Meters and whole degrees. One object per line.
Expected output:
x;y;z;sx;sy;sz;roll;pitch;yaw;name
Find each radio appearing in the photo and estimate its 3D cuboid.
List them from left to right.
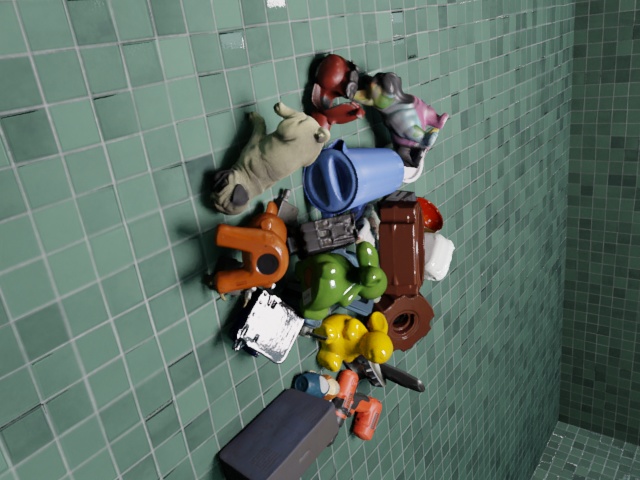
-0.078;0.395;1.050;0.229;0.131;0.073;-34;124;-44;radio

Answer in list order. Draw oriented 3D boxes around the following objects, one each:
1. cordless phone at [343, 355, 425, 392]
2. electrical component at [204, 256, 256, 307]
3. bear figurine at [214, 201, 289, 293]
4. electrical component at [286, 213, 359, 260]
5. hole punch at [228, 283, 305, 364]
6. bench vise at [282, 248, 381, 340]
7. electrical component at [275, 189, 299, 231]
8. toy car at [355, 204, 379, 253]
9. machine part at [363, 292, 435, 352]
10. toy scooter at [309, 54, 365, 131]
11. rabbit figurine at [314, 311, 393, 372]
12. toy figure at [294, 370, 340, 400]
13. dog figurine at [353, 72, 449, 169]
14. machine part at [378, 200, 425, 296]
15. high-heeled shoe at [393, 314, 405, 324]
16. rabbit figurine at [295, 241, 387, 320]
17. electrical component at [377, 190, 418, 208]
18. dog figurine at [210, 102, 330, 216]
0.159;0.309;1.299;0.089;0.184;0.146;-52;135;-26;cordless phone
-0.155;0.073;0.953;0.102;0.045;0.078;33;73;-50;electrical component
-0.117;0.004;0.931;0.132;0.196;0.120;0;111;-11;bear figurine
-0.002;-0.003;1.034;0.134;0.115;0.058;-13;81;-11;electrical component
-0.110;0.158;1.009;0.115;0.092;0.142;41;68;-27;hole punch
0.041;0.117;1.151;0.240;0.129;0.223;26;67;-40;bench vise
-0.068;-0.052;1.057;0.063;0.021;0.094;25;82;-52;electrical component
0.106;-0.020;1.212;0.073;0.056;0.202;63;18;-19;toy car
0.198;0.197;1.329;0.179;0.056;0.179;-10;118;-18;machine part
0.037;-0.282;1.056;0.075;0.135;0.183;22;78;-50;toy scooter
0.094;0.232;1.208;0.162;0.173;0.121;-16;107;-45;rabbit figurine
0.003;0.331;1.202;0.154;0.058;0.064;28;77;-52;toy figure
0.170;-0.280;1.223;0.108;0.219;0.191;-53;175;-28;dog figurine
0.190;0.014;1.223;0.201;0.087;0.200;-31;120;-70;machine part
0.153;0.161;1.348;0.145;0.086;0.248;-17;105;-48;high-heeled shoe
0.056;0.067;1.016;0.170;0.159;0.121;3;56;-27;rabbit figurine
0.208;-0.099;1.368;0.119;0.075;0.047;-38;126;-37;electrical component
-0.085;-0.120;0.908;0.121;0.172;0.190;44;55;-35;dog figurine
